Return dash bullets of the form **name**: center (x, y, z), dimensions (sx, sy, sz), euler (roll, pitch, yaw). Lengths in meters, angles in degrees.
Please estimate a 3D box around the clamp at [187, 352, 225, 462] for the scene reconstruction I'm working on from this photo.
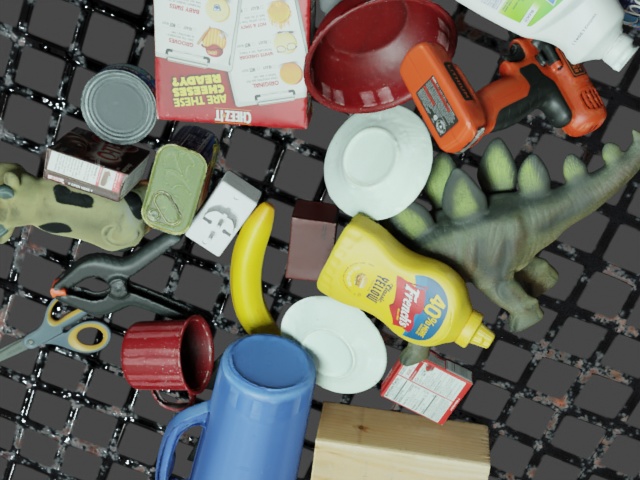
- **clamp**: center (-0.115, 0.193, 1.322), dimensions (0.210, 0.036, 0.164), euler (-14, 113, 17)

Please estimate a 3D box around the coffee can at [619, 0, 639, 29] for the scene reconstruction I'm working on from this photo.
- **coffee can**: center (0.297, -0.260, 1.025), dimensions (0.140, 0.102, 0.103), euler (16, 115, -1)

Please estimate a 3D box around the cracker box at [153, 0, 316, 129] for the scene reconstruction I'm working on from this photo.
- **cracker box**: center (-0.087, -0.231, 1.106), dimensions (0.164, 0.072, 0.214), euler (5, 116, 6)

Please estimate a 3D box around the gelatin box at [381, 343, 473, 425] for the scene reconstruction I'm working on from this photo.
- **gelatin box**: center (0.128, 0.172, 1.286), dimensions (0.089, 0.030, 0.073), euler (27, 117, -6)

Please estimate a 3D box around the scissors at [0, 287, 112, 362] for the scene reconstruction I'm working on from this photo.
- **scissors**: center (-0.341, 0.134, 1.336), dimensions (0.096, 0.016, 0.202), euler (44, 112, -13)

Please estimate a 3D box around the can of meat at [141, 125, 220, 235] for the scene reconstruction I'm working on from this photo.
- **can of meat**: center (-0.151, -0.069, 1.179), dimensions (0.057, 0.084, 0.102), euler (19, 114, 0)

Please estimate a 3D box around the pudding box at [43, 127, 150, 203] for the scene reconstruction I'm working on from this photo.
- **pudding box**: center (-0.244, -0.084, 1.170), dimensions (0.090, 0.113, 0.039), euler (17, 110, -2)

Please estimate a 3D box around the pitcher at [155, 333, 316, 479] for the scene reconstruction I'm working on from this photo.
- **pitcher**: center (-0.089, 0.229, 1.239), dimensions (0.145, 0.149, 0.243), euler (34, 130, 27)

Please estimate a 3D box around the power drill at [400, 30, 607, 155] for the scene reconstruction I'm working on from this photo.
- **power drill**: center (0.172, -0.169, 1.028), dimensions (0.184, 0.187, 0.057), euler (63, 150, 13)

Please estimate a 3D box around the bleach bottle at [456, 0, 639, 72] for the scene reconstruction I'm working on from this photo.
- **bleach bottle**: center (0.179, -0.236, 0.982), dimensions (0.251, 0.068, 0.103), euler (39, 132, 8)

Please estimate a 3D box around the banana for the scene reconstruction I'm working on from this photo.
- **banana**: center (-0.072, 0.050, 1.254), dimensions (0.069, 0.037, 0.198), euler (-15, 115, -10)

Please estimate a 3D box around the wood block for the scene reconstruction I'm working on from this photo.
- **wood block**: center (0.097, 0.269, 1.301), dimensions (0.206, 0.090, 0.090), euler (8, 114, 4)

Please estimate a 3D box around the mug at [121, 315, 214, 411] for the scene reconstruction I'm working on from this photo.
- **mug**: center (-0.178, 0.147, 1.258), dimensions (0.082, 0.093, 0.117), euler (-3, 107, 20)

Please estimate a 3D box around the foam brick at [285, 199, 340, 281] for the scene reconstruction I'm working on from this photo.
- **foam brick**: center (-0.008, 0.001, 1.213), dimensions (0.053, 0.051, 0.078), euler (8, 115, 2)

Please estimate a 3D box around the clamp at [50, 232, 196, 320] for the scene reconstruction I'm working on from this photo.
- **clamp**: center (-0.230, 0.058, 1.271), dimensions (0.171, 0.039, 0.120), euler (-13, 108, 6)

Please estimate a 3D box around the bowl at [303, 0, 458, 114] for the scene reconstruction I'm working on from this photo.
- **bowl**: center (0.055, -0.203, 1.085), dimensions (0.162, 0.055, 0.162), euler (-12, 146, -8)

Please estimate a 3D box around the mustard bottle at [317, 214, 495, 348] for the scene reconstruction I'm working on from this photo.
- **mustard bottle**: center (0.097, 0.058, 1.126), dimensions (0.191, 0.058, 0.096), euler (30, 121, 6)

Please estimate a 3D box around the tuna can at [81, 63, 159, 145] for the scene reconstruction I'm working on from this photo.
- **tuna can**: center (-0.218, -0.151, 1.179), dimensions (0.086, 0.033, 0.086), euler (3, 115, 6)
